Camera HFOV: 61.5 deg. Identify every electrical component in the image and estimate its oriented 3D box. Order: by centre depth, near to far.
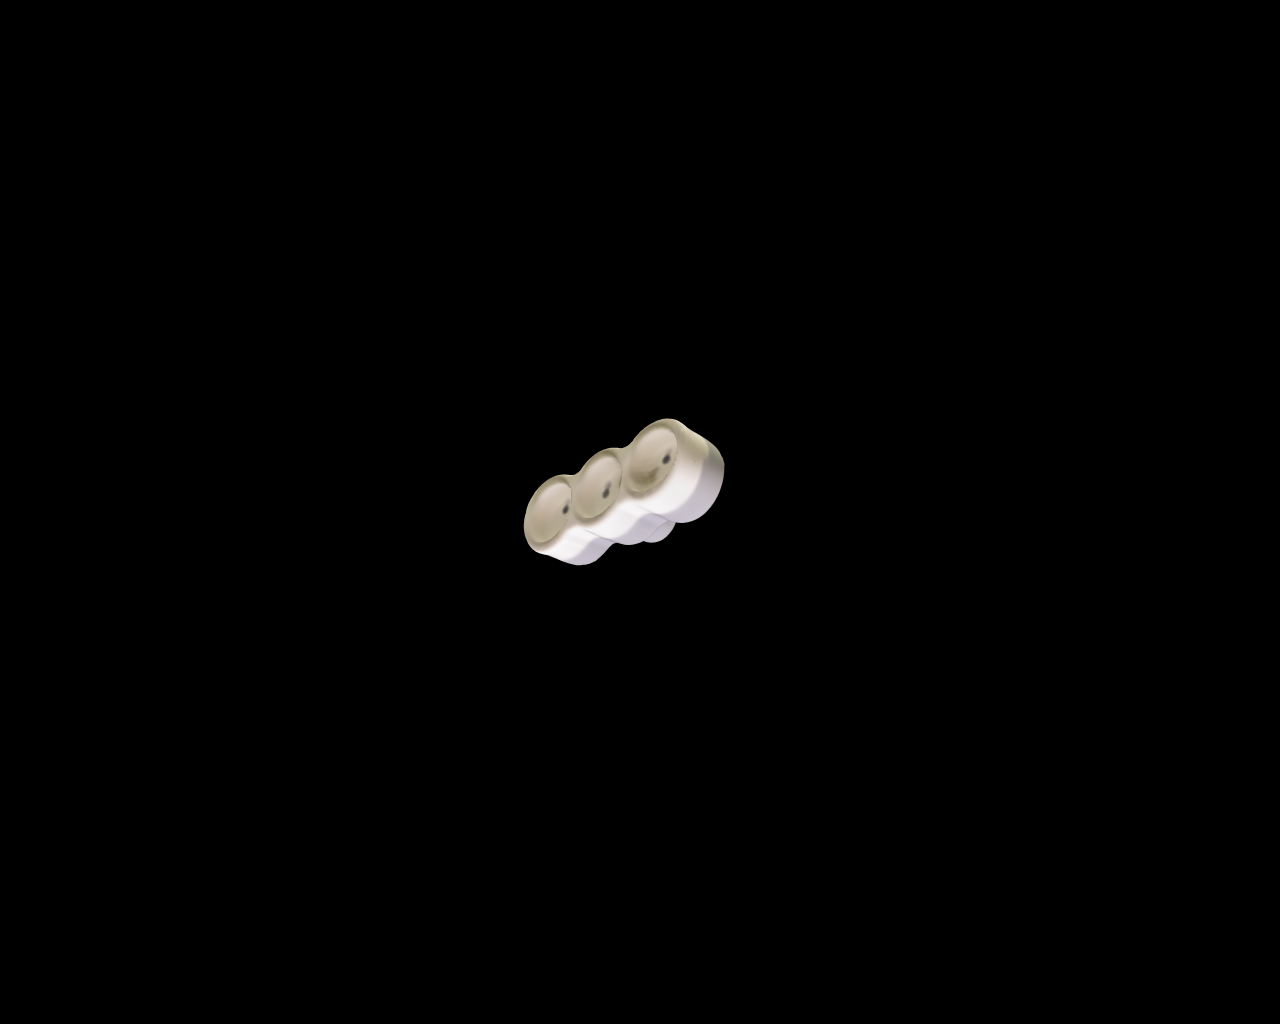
[{"bbox_3d":[0.001,-0.003,0.650,0.138,0.052,0.073,-25,-37,38],"label":"electrical component"}]
